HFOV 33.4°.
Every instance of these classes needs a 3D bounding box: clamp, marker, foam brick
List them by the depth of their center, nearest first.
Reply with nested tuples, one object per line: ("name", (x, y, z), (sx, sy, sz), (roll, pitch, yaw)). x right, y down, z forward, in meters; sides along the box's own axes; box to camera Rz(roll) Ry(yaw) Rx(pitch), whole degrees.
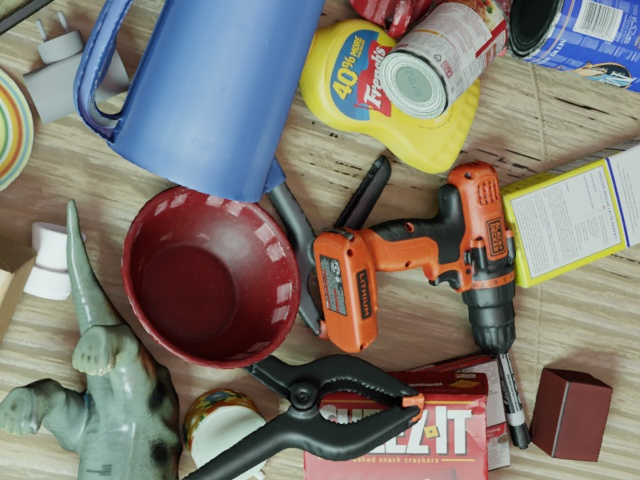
("clamp", (-0.019, 0.131, 0.902), (0.210, 0.036, 0.164), (-6, 57, -1))
("clamp", (-0.006, 0.001, 0.949), (0.120, 0.039, 0.171), (9, 93, -7))
("marker", (0.183, 0.148, 1.034), (0.020, 0.020, 0.121), (-20, 103, -12))
("foam brick", (0.243, 0.169, 1.037), (0.051, 0.053, 0.078), (8, 98, -17))

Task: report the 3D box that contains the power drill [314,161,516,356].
("power drill", (0.092, 0.037, 0.947), (0.187, 0.057, 0.184), (-17, 104, -28))

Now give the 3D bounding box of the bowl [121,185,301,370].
("bowl", (-0.098, 0.036, 0.897), (0.161, 0.055, 0.162), (12, 65, -27))

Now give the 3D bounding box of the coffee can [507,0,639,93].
("coffee can", (0.252, -0.194, 0.955), (0.140, 0.103, 0.103), (12, 95, -17))

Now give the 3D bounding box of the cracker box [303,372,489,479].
("cracker box", (0.070, 0.230, 0.962), (0.164, 0.072, 0.214), (-1, 101, 6))

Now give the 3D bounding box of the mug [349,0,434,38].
("mug", (0.066, -0.222, 0.889), (0.093, 0.082, 0.117), (3, 67, -9))

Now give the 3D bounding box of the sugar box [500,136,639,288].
("sugar box", (0.251, -0.029, 1.012), (0.176, 0.048, 0.093), (-20, 103, -15))

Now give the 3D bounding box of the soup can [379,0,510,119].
("soup can", (0.104, -0.155, 0.887), (0.102, 0.069, 0.068), (-47, 109, -30))

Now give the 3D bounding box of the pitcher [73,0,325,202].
("pitcher", (-0.077, -0.163, 0.832), (0.145, 0.149, 0.243), (26, 102, 21))

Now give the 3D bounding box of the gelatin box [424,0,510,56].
("gelatin box", (0.134, -0.213, 0.956), (0.073, 0.030, 0.089), (4, 97, -16))

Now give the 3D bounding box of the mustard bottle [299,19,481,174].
("mustard bottle", (0.042, -0.137, 0.928), (0.191, 0.058, 0.096), (24, 83, -17))

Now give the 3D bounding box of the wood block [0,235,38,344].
("wood block", (-0.307, 0.092, 0.830), (0.090, 0.091, 0.206), (24, 98, -5))

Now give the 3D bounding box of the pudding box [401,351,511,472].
("pudding box", (0.129, 0.170, 1.013), (0.090, 0.039, 0.113), (-12, 99, -12))
